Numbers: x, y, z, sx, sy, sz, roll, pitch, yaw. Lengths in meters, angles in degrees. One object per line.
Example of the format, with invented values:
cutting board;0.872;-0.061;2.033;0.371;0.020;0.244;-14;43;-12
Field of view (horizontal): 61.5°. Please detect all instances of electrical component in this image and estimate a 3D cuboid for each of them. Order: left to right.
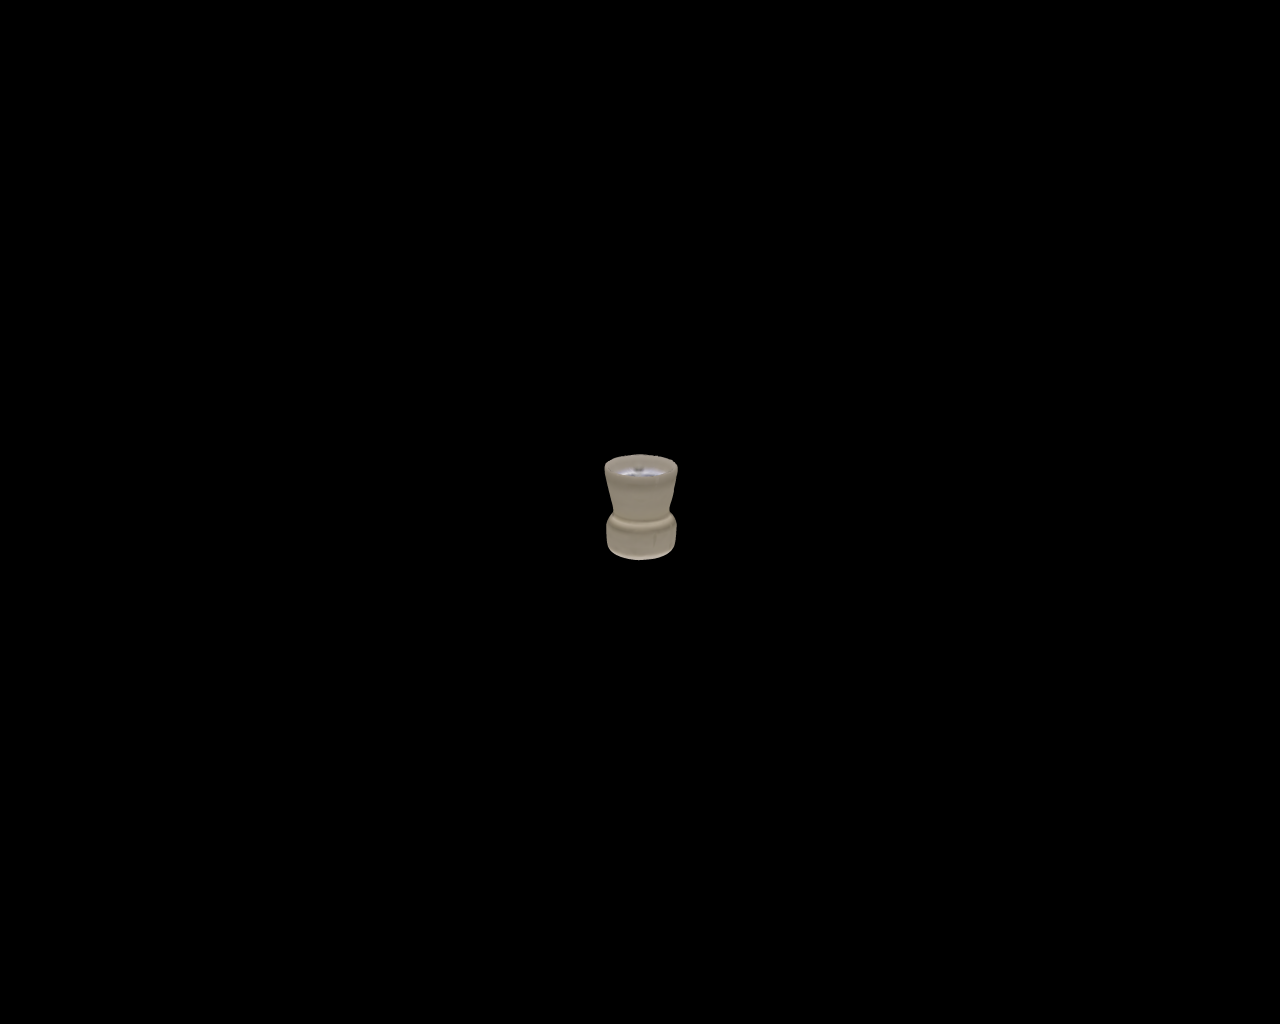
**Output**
electrical component;0.001;-0.003;0.650;0.045;0.055;0.045;0;20;0
